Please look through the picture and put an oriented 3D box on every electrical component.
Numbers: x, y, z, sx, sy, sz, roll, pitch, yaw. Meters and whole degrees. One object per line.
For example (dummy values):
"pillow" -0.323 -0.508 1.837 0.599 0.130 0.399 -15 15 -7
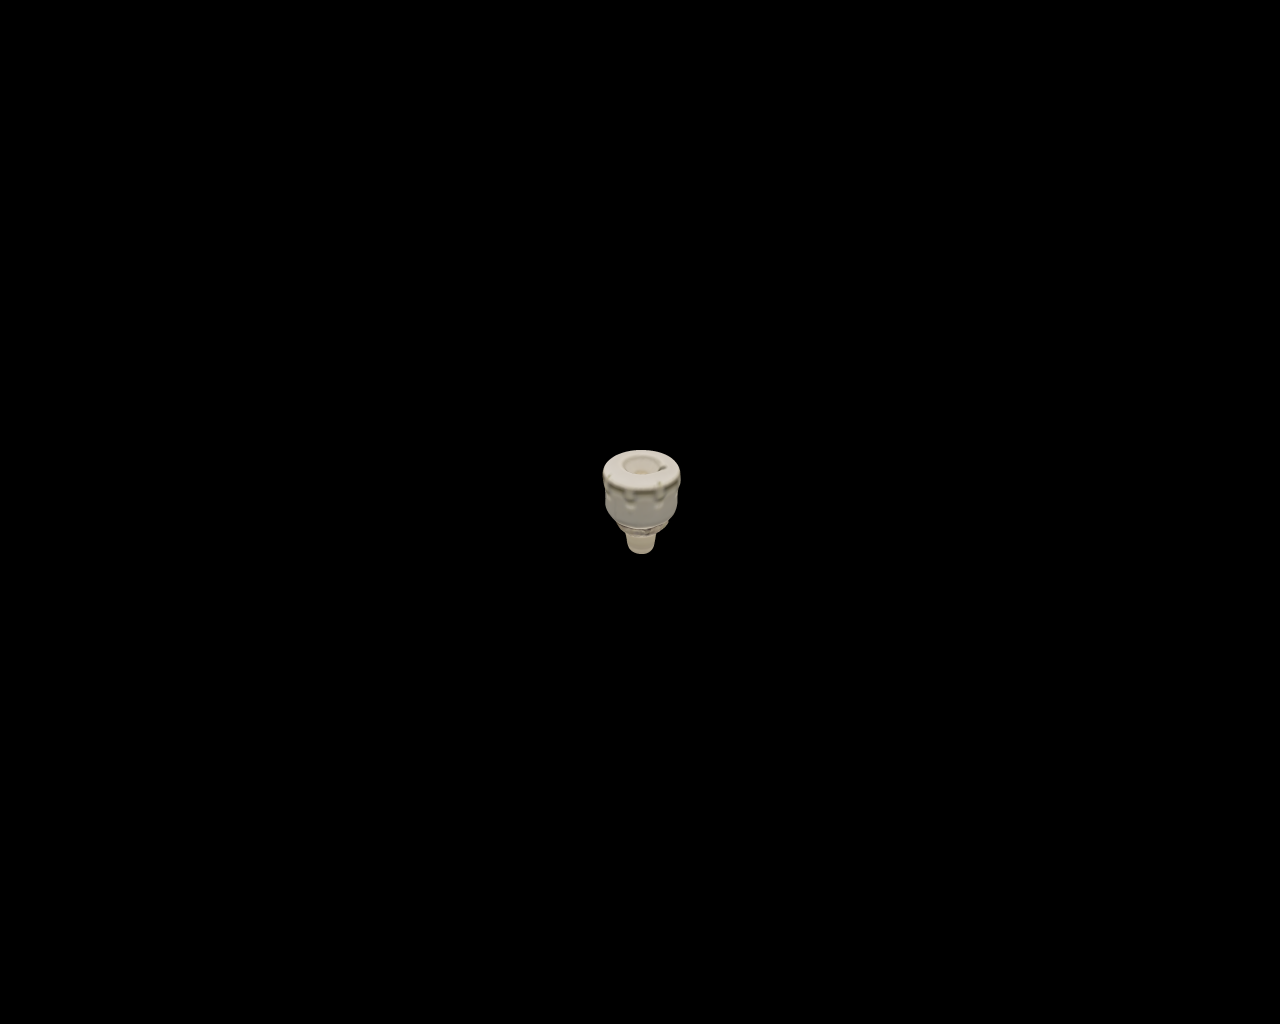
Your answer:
"electrical component" 0.001 -0.003 0.650 0.048 0.062 0.048 0 31 0
